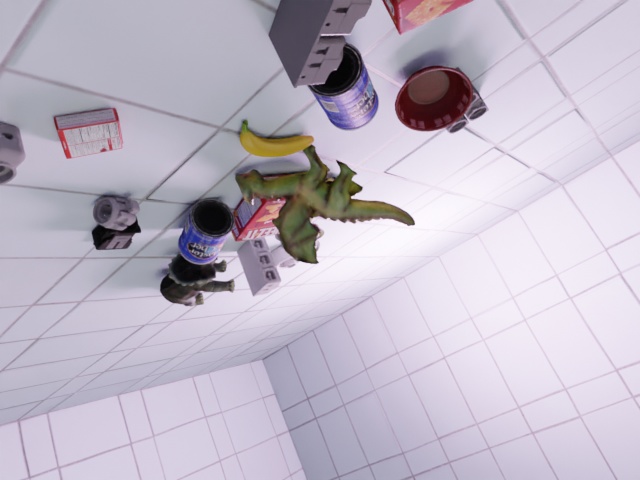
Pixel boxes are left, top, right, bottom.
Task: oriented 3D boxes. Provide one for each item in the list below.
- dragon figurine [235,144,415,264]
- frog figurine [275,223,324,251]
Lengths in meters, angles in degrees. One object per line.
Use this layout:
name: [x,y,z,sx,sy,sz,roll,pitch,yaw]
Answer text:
dragon figurine: [0.003,-0.058,1.146,0.246,0.409,0.121,-60,-174,-15]
frog figurine: [-0.066,-0.006,1.496,0.137,0.124,0.157,15,161,-9]
